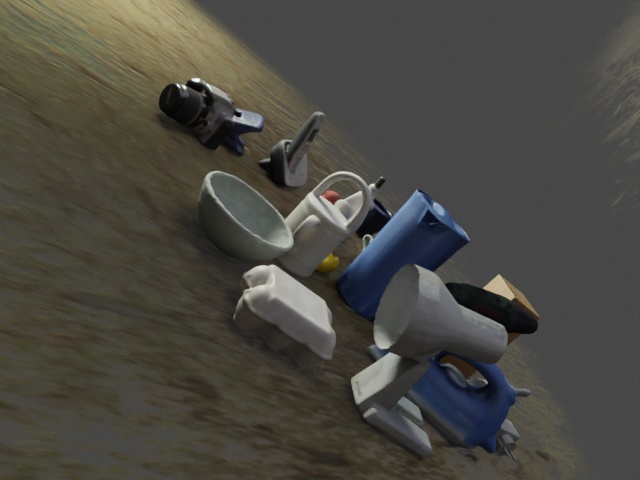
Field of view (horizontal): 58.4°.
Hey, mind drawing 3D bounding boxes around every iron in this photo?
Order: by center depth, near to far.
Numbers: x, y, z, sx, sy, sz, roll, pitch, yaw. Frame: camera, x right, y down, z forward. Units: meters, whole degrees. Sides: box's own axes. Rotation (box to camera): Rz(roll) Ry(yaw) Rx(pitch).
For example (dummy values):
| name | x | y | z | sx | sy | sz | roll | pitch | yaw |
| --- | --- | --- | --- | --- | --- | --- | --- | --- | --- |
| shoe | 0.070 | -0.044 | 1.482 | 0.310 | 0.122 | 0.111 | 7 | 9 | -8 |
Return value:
| name | x | y | z | sx | sy | sz | roll | pitch | yaw |
| --- | --- | --- | --- | --- | --- | --- | --- | --- | --- |
| iron | 0.217 | 0.223 | 0.948 | 0.258 | 0.141 | 0.118 | 42 | 17 | -7 |

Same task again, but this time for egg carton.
| name | x | y | z | sx | sy | sz | roll | pitch | yaw |
| --- | --- | --- | --- | --- | --- | --- | --- | --- | --- |
| egg carton | -0.045 | 0.101 | 0.762 | 0.151 | 0.069 | 0.107 | 37 | 18 | -22 |

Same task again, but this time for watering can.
| name | x | y | z | sx | sy | sz | roll | pitch | yaw |
| --- | --- | --- | --- | --- | --- | --- | --- | --- | --- |
| watering can | 0.007 | -0.038 | 0.994 | 0.101 | 0.194 | 0.173 | 40 | 17 | -14 |

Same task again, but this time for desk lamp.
| name | x | y | z | sx | sy | sz | roll | pitch | yaw |
| --- | --- | --- | --- | --- | --- | --- | --- | --- | --- |
| desk lamp | 0.139 | 0.160 | 0.794 | 0.204 | 0.213 | 0.118 | 38 | 18 | -19 |

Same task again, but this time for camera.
| name | x | y | z | sx | sy | sz | roll | pitch | yaw |
| --- | --- | --- | --- | --- | --- | --- | --- | --- | --- |
| camera | -0.245 | -0.271 | 1.128 | 0.137 | 0.100 | 0.143 | 20 | 29 | -53 |

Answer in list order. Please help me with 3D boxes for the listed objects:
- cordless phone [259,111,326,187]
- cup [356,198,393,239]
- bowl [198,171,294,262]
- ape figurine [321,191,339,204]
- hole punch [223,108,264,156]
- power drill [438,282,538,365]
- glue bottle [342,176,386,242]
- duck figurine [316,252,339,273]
| name | x | y | z | sx | sy | sz | roll | pitch | yaw |
| --- | --- | --- | --- | --- | --- | --- | --- | --- | --- |
| cordless phone | -0.036 | -0.211 | 1.318 | 0.094 | 0.185 | 0.148 | 46 | 17 | 6 |
| cup | 0.139 | -0.044 | 1.479 | 0.118 | 0.095 | 0.091 | 32 | 21 | -35 |
| bowl | -0.123 | -0.021 | 0.862 | 0.168 | 0.074 | 0.167 | 39 | 18 | -15 |
| ape figurine | 0.006 | -0.069 | 1.239 | 0.076 | 0.092 | 0.078 | 50 | 18 | 20 |
| hole punch | -0.182 | -0.253 | 1.244 | 0.101 | 0.091 | 0.108 | 36 | 18 | -23 |
| power drill | 0.273 | 0.175 | 1.074 | 0.230 | 0.208 | 0.075 | 33 | 20 | -32 |
| glue bottle | 0.088 | -0.080 | 1.313 | 0.037 | 0.173 | 0.078 | 19 | 30 | -54 |
| duck figurine | 0.010 | 0.004 | 1.087 | 0.078 | 0.086 | 0.104 | 17 | 32 | -56 |
